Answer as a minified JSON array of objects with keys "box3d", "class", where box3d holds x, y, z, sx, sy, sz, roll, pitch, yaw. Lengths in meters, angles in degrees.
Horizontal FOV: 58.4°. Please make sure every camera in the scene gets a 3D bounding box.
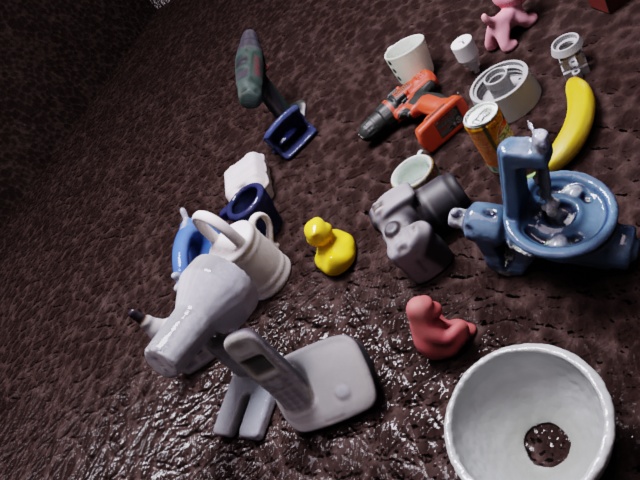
[{"box3d":[0.151,-0.035,0.839,0.136,0.101,0.143,-34,37,14],"class":"camera"}]

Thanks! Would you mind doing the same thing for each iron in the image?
[{"box3d":[-0.230,0.055,1.088,0.118,0.142,0.258,-28,39,22],"class":"iron"}]

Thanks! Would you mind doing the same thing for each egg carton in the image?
[{"box3d":[-0.156,-0.127,1.260,0.107,0.070,0.150,-35,37,14],"class":"egg carton"}]

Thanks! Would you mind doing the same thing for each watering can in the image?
[{"box3d":[-0.148,0.021,0.996,0.100,0.195,0.173,-13,46,36],"class":"watering can"}]

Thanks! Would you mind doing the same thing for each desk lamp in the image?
[{"box3d":[-0.146,0.156,0.842,0.117,0.214,0.203,-12,47,37],"class":"desk lamp"}]

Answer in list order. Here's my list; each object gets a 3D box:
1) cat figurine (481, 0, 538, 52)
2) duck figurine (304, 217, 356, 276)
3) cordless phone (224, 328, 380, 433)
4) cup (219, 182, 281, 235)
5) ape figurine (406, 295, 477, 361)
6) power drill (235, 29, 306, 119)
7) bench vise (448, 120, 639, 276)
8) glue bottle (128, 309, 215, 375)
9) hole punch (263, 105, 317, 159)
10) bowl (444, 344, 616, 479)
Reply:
[{"box3d":[0.334,-0.427,1.037,0.128,0.118,0.067,-52,36,-11],"class":"cat figurine"},{"box3d":[0.009,0.003,0.953,0.077,0.086,0.104,-35,37,14],"class":"duck figurine"},{"box3d":[-0.023,0.163,0.739,0.147,0.186,0.094,-29,38,21],"class":"cordless phone"},{"box3d":[-0.132,-0.047,1.134,0.117,0.095,0.091,-21,42,29],"class":"cup"},{"box3d":[0.141,0.103,0.718,0.076,0.092,0.077,-41,36,5],"class":"ape figurine"},{"box3d":[-0.123,-0.360,1.341,0.075,0.209,0.229,-25,40,25],"class":"power drill"},{"box3d":[0.229,-0.032,0.655,0.206,0.220,0.121,-16,44,33],"class":"bench vise"},{"box3d":[-0.257,0.165,0.977,0.078,0.174,0.037,-35,37,13],"class":"glue bottle"},{"box3d":[-0.081,-0.250,1.291,0.109,0.091,0.100,-46,36,-2],"class":"hole punch"},{"box3d":[0.214,0.193,0.571,0.167,0.075,0.167,-26,39,24],"class":"bowl"}]
